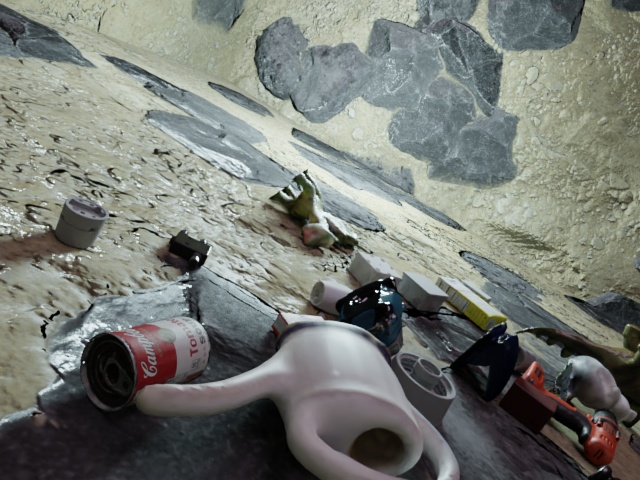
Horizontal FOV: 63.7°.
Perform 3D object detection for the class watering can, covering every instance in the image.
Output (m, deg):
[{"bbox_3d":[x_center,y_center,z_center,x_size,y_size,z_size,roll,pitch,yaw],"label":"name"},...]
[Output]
[{"bbox_3d":[-0.008,0.161,0.543,0.346,0.103,0.228,26,15,-17],"label":"watering can"}]

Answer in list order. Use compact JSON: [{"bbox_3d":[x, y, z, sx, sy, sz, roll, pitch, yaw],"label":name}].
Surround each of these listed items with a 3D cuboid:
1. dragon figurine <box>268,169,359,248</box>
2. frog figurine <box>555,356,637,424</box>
[{"bbox_3d":[0.004,-0.067,1.331,0.243,0.121,0.415,47,18,-1],"label":"dragon figurine"},{"bbox_3d":[0.592,0.320,1.080,0.160,0.123,0.136,21,-6,10],"label":"frog figurine"}]
